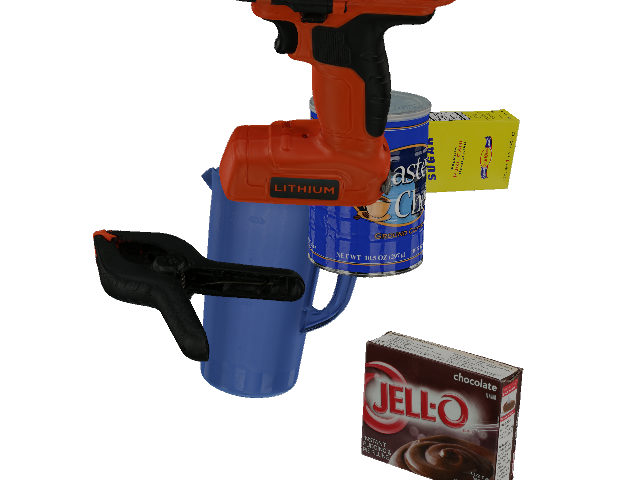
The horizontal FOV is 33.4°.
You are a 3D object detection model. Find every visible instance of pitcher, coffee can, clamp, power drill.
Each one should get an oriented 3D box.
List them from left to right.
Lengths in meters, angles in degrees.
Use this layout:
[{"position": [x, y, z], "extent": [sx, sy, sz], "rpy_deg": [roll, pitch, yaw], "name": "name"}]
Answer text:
[{"position": [-0.099, 0.028, 0.804], "extent": [0.120, 0.039, 0.172], "rpy_deg": [-18, 37, -42], "name": "clamp"}, {"position": [-0.053, 0.042, 1.137], "extent": [0.144, 0.243, 0.149], "rpy_deg": [0, 18, -24], "name": "pitcher"}, {"position": [-0.019, -0.102, 0.604], "extent": [0.184, 0.057, 0.188], "rpy_deg": [3, -42, -3], "name": "power drill"}, {"position": [0.041, -0.052, 0.918], "extent": [0.103, 0.140, 0.103], "rpy_deg": [1, 19, 0], "name": "coffee can"}]

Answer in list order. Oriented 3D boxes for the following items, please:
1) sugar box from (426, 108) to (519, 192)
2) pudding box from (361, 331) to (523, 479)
[{"position": [0.145, -0.105, 1.272], "extent": [0.176, 0.093, 0.048], "rpy_deg": [-6, 27, -21], "name": "sugar box"}, {"position": [0.085, 0.122, 0.762], "extent": [0.114, 0.090, 0.039], "rpy_deg": [12, 20, 32], "name": "pudding box"}]
